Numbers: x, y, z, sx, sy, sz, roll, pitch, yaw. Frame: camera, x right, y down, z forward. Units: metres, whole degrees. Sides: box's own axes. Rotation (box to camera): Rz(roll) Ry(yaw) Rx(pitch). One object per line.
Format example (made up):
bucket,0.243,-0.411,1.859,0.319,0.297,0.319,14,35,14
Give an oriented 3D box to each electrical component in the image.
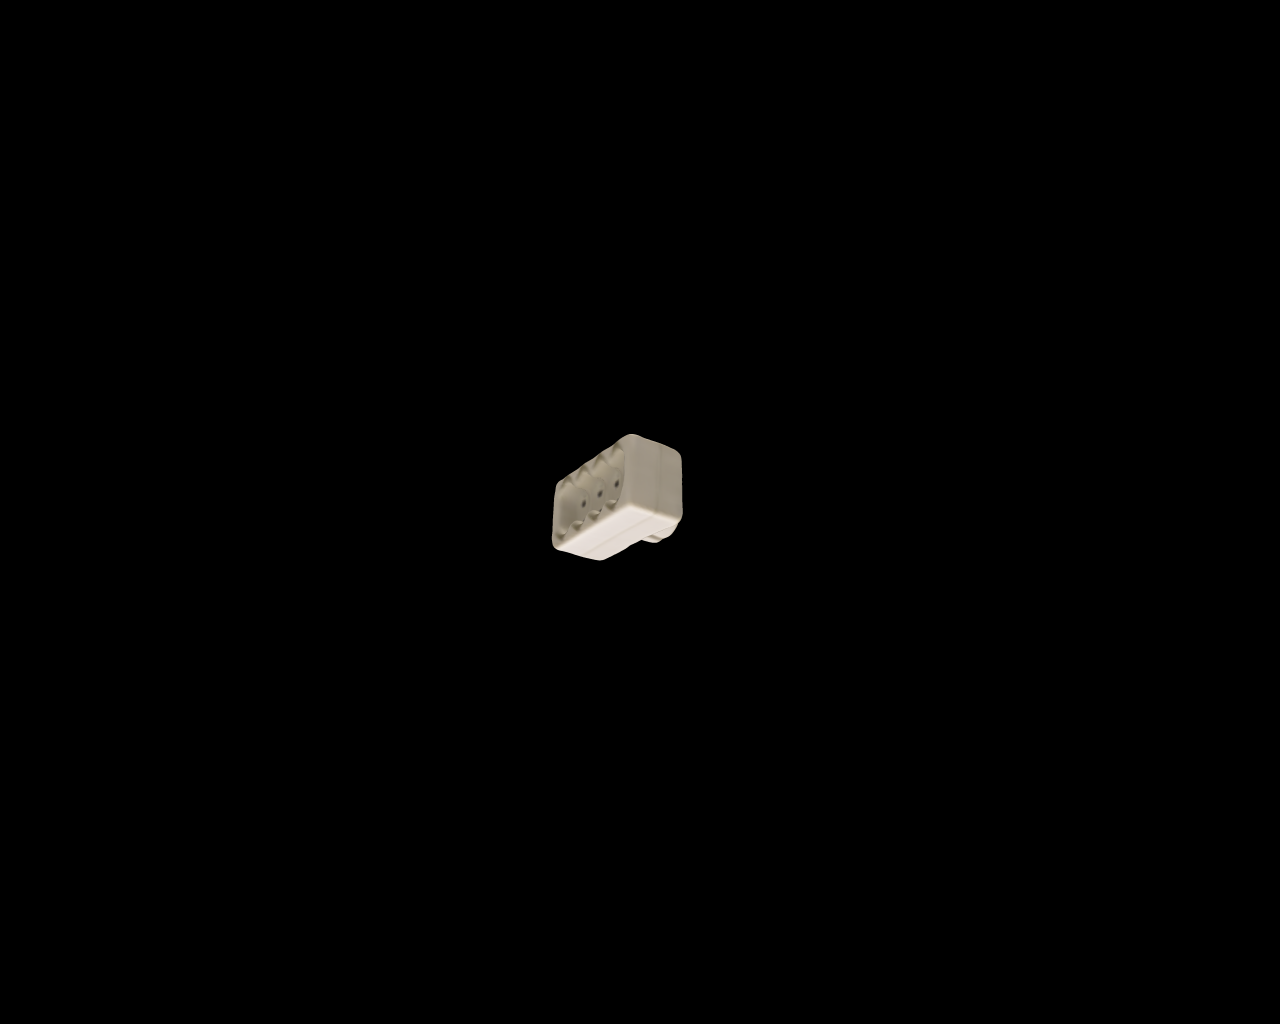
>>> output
electrical component,0.001,-0.003,0.650,0.076,0.047,0.083,17,-29,-32
